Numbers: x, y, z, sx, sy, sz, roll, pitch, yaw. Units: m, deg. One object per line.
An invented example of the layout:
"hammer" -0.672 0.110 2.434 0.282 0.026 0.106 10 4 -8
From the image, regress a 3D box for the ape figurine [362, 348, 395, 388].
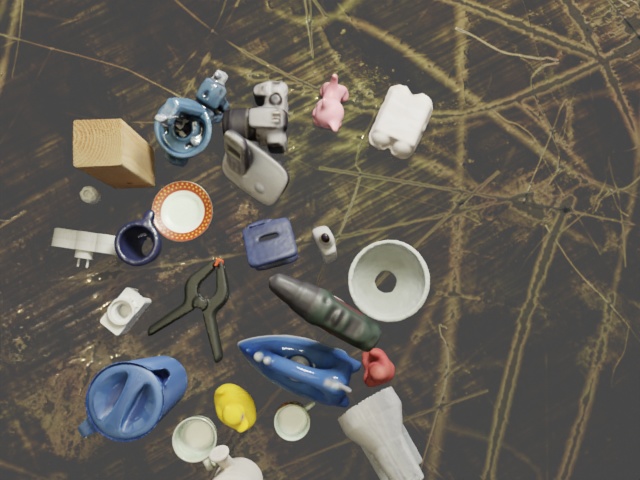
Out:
"ape figurine" 0.116 0.263 1.157 0.076 0.092 0.078 31 85 3

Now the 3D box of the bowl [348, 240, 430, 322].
"bowl" 0.139 0.086 1.184 0.167 0.074 0.167 0 84 -1

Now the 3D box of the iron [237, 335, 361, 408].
"iron" -0.051 0.252 1.131 0.258 0.141 0.119 18 84 1

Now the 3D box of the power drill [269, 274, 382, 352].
"power drill" 0.007 0.137 1.111 0.229 0.208 0.076 29 85 3

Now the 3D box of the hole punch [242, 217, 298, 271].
"hole punch" -0.105 0.006 1.182 0.108 0.091 0.101 -17 84 -2

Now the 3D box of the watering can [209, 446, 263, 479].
"watering can" -0.171 0.480 1.080 0.101 0.194 0.173 -36 85 -4

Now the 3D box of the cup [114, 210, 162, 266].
"cup" -0.359 -0.002 1.178 0.091 0.095 0.118 19 84 2

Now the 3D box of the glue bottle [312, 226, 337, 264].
"glue bottle" 0.010 0.004 1.142 0.037 0.173 0.078 -22 84 -2

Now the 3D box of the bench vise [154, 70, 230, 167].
"bench vise" -0.267 -0.263 1.144 0.121 0.219 0.207 15 84 1

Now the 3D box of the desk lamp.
"desk lamp" 0.125 0.377 1.084 0.118 0.213 0.203 -30 85 -3

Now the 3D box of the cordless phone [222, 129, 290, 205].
"cordless phone" -0.134 -0.150 1.151 0.147 0.185 0.094 34 85 3

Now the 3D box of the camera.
"camera" -0.135 -0.261 1.205 0.137 0.101 0.143 0 84 0

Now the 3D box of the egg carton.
"egg carton" 0.174 -0.252 1.223 0.107 0.069 0.150 23 84 2

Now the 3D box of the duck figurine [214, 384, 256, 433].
"duck figurine" -0.175 0.341 1.149 0.077 0.086 0.104 -36 85 -4

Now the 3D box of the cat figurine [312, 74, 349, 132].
"cat figurine" 0.022 -0.284 1.200 0.067 0.117 0.128 11 84 1
